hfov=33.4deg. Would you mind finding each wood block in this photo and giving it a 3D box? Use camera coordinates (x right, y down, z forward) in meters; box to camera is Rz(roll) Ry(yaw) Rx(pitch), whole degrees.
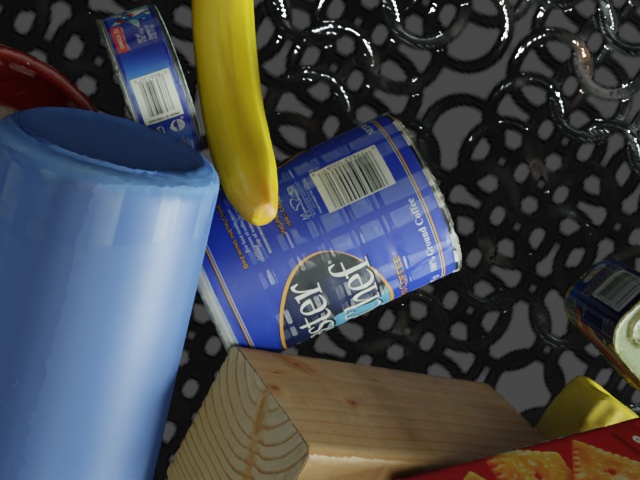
[{"bbox_3d":[0.033,0.133,0.610,0.205,0.090,0.091,14,113,-39],"label":"wood block"}]

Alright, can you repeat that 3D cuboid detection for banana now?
[{"bbox_3d":[-0.049,-0.096,0.585,0.037,0.070,0.198,-4,76,-10],"label":"banana"}]

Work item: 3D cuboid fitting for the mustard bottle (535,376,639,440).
[{"bbox_3d":[0.146,0.188,0.706,0.096,0.058,0.191,36,95,-29],"label":"mustard bottle"}]

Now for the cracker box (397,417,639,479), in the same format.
[{"bbox_3d":[0.123,0.194,0.599,0.213,0.072,0.164,-5,124,-31],"label":"cracker box"}]

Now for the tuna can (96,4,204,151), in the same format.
[{"bbox_3d":[-0.093,-0.085,0.588,0.033,0.086,0.086,-20,105,-8],"label":"tuna can"}]

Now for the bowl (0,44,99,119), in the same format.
[{"bbox_3d":[-0.192,-0.031,0.597,0.162,0.055,0.162,-2,103,-10],"label":"bowl"}]

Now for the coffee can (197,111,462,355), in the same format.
[{"bbox_3d":[-0.004,0.001,0.614,0.140,0.103,0.103,-25,106,-5],"label":"coffee can"}]

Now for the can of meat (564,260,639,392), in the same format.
[{"bbox_3d":[0.212,0.064,0.678,0.057,0.084,0.102,-43,106,1],"label":"can of meat"}]

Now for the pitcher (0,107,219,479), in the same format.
[{"bbox_3d":[-0.142,0.059,0.536,0.149,0.145,0.243,9,109,-26],"label":"pitcher"}]
